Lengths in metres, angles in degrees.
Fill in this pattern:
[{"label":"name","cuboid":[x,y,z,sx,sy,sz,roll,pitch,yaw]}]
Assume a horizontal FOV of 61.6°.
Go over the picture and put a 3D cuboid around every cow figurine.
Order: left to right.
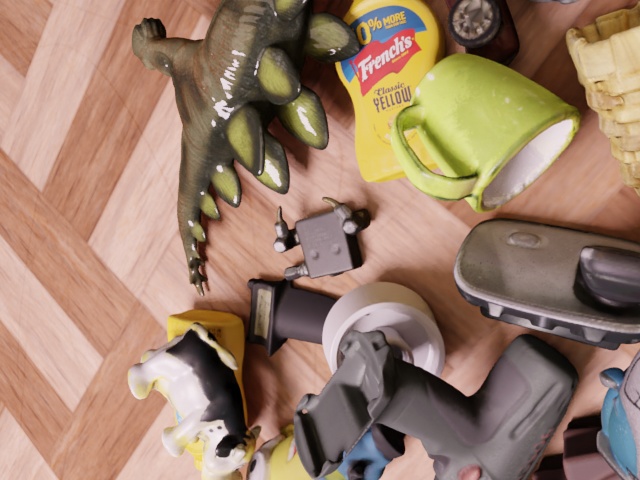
[{"label":"cow figurine","cuboid":[-0.106,0.168,0.530,0.098,0.068,0.167,-32,91,6]}]

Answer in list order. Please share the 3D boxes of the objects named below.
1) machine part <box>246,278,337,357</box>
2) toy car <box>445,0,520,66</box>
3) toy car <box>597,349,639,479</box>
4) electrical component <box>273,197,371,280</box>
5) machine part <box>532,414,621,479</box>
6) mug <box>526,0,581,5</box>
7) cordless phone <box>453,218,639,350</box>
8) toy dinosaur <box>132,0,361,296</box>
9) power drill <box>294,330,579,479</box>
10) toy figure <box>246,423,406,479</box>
[{"label":"machine part","cuboid":[-0.017,0.082,0.550,0.139,0.039,0.084,4,90,29]},{"label":"toy car","cuboid":[0.105,-0.227,0.425,0.053,0.089,0.202,-24,83,28]},{"label":"toy car","cuboid":[0.246,0.088,0.321,0.161,0.102,0.109,-40,33,-2]},{"label":"electrical component","cuboid":[0.000,-0.001,0.527,0.102,0.045,0.078,-8,90,28]},{"label":"machine part","cuboid":[0.273,0.232,0.388,0.201,0.087,0.201,-16,86,28]},{"label":"mug","cuboid":[0.168,-0.235,0.399,0.110,0.081,0.107,20,111,37]},{"label":"cordless phone","cuboid":[0.159,0.022,0.365,0.147,0.184,0.088,13,88,26]},{"label":"toy dinosaur","cuboid":[-0.083,-0.143,0.503,0.199,0.105,0.471,48,133,23]},{"label":"power drill","cuboid":[0.086,0.166,0.430,0.207,0.086,0.232,25,107,-19]},{"label":"toy figure","cuboid":[0.004,0.221,0.530,0.180,0.082,0.089,-31,80,24]}]
